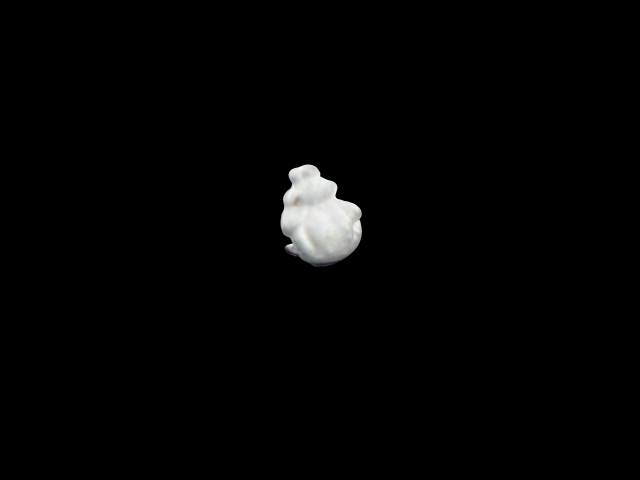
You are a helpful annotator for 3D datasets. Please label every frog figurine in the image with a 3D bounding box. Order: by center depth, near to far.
[{"bbox_3d":[0.003,-0.043,0.850,0.137,0.156,0.125,-4,31,-6],"label":"frog figurine"}]
